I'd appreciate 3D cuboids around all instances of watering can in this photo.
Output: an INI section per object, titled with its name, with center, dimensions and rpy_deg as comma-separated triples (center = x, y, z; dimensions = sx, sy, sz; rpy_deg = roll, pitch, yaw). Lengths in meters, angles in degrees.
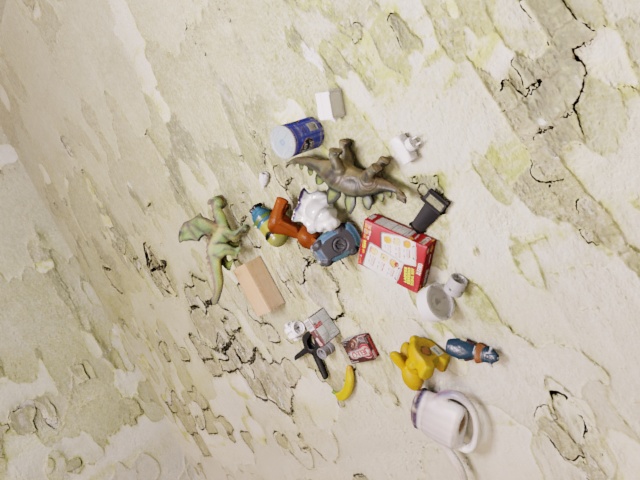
[watering can]
center = 0.390, 0.603, 1.621
dimensions = 0.226, 0.105, 0.341
rpy_deg = 18, 120, 36

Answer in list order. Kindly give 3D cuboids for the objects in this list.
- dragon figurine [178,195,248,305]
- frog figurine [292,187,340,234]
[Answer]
[dragon figurine]
center = -0.418, 0.013, 1.940
dimensions = 0.241, 0.418, 0.120
rpy_deg = 26, 155, -18
[frog figurine]
center = 0.005, -0.082, 1.638
dimensions = 0.160, 0.139, 0.120
rpy_deg = 23, 164, 25
